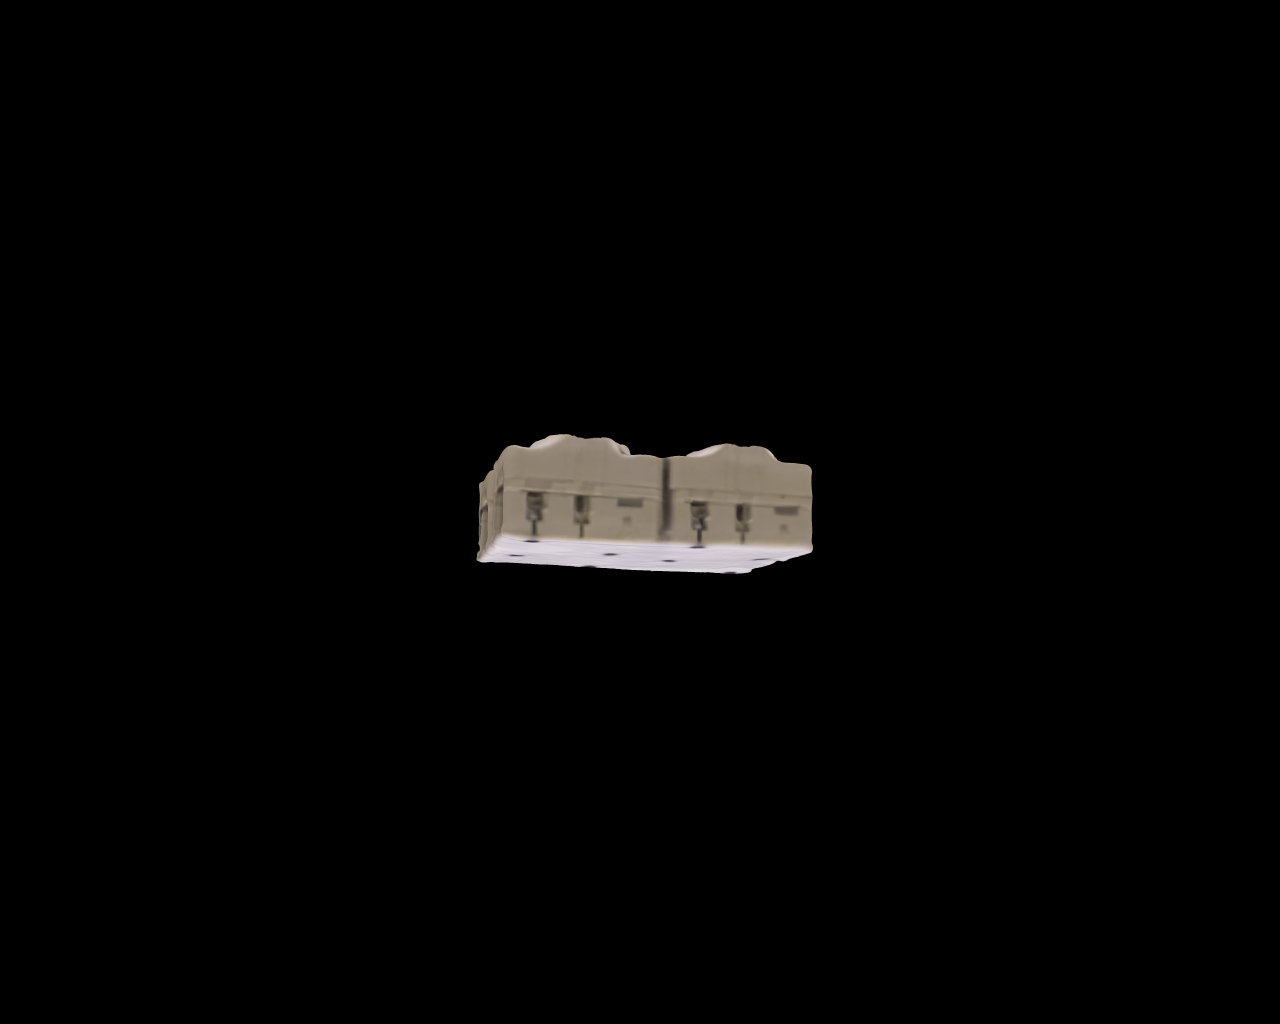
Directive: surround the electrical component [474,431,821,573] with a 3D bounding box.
[{"bbox_3d":[0.001,-0.003,0.650,0.186,0.060,0.105,3,-11,-16],"label":"electrical component"}]
